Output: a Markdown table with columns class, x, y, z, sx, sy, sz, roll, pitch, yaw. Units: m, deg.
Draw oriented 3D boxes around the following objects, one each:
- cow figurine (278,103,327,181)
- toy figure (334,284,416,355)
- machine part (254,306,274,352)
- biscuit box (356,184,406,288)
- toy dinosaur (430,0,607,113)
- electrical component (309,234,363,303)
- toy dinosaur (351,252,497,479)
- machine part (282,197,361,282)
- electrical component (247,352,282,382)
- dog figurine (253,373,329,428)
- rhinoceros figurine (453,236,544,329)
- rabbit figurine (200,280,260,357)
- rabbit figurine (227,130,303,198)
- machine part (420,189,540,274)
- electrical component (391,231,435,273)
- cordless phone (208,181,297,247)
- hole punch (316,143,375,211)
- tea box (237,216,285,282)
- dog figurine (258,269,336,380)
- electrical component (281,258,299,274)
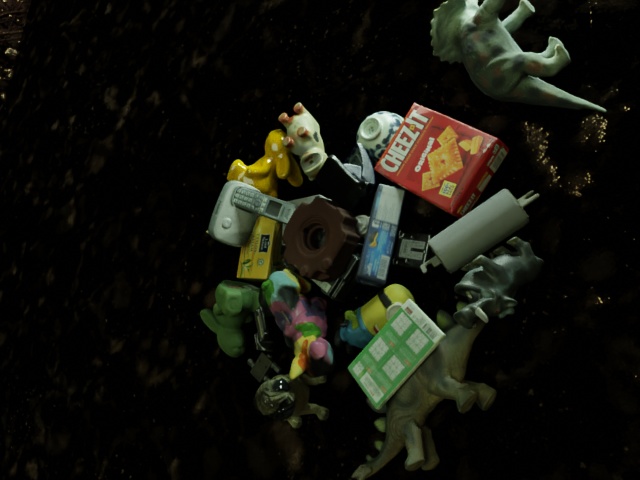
| class | x | y | z | sx | sy | sz | roll | pitch | yaw |
| --- | --- | --- | --- | --- | --- | --- | --- | --- | --- |
| cow figurine | -0.025 | -0.216 | 1.258 | 0.085 | 0.127 | 0.195 | -35 | 45 | 22 |
| toy figure | 0.107 | 0.156 | 1.065 | 0.180 | 0.082 | 0.089 | -35 | 59 | 26 |
| machine part | -0.125 | 0.205 | 1.195 | 0.039 | 0.138 | 0.084 | -14 | 59 | -15 |
| biscuit box | 0.123 | -0.007 | 1.089 | 0.059 | 0.062 | 0.202 | 14 | 77 | 2 |
| toy dinosaur | 0.345 | -0.347 | 1.025 | 0.192 | 0.131 | 0.405 | -40 | 61 | 34 |
| electrical component | 0.038 | 0.051 | 1.159 | 0.115 | 0.058 | 0.134 | 40 | 101 | 35 |
| toy dinosaur | 0.204 | 0.236 | 0.959 | 0.471 | 0.105 | 0.199 | -49 | 49 | 1 |
| machine part | -0.002 | -0.003 | 1.130 | 0.179 | 0.056 | 0.179 | -12 | 71 | 36 |
| electrical component | -0.129 | 0.289 | 1.232 | 0.094 | 0.021 | 0.063 | 34 | 97 | 38 |
| dog figurine | -0.093 | 0.318 | 1.092 | 0.172 | 0.190 | 0.121 | -27 | 62 | 29 |
| rhinoceros figurine | 0.297 | 0.076 | 0.916 | 0.190 | 0.073 | 0.112 | -33 | 82 | -20 |
| rabbit figurine | -0.215 | 0.188 | 1.270 | 0.159 | 0.121 | 0.170 | 14 | 100 | 41 |
| rabbit figurine | -0.121 | -0.182 | 1.304 | 0.163 | 0.121 | 0.173 | 33 | 96 | 33 |
| machine part | 0.285 | -0.014 | 0.973 | 0.243 | 0.079 | 0.079 | -36 | 58 | 12 |
| electrical component | 0.206 | 0.027 | 1.052 | 0.119 | 0.047 | 0.074 | 13 | 85 | 39 |
| cordless phone | -0.151 | -0.045 | 1.233 | 0.184 | 0.088 | 0.146 | 19 | 86 | 14 |
| hole punch | 0.068 | -0.133 | 1.160 | 0.116 | 0.092 | 0.142 | 51 | 148 | 6 |
| tea box | -0.131 | 0.016 | 1.285 | 0.098 | 0.068 | 0.169 | -2 | 75 | 35 |
| dog figurine | -0.045 | 0.177 | 1.085 | 0.108 | 0.191 | 0.219 | -39 | 22 | 13 |
| electrical component | -0.076 | 0.084 | 1.210 | 0.078 | 0.102 | 0.045 | -27 | 63 | -11 |
